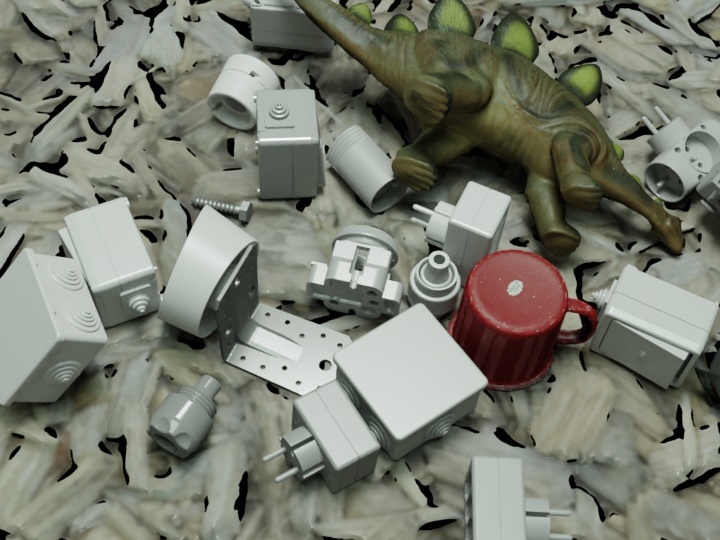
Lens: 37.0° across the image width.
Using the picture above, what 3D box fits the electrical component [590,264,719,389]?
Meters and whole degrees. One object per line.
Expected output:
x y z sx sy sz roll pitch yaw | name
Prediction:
0.231 0.046 0.874 0.096 0.061 0.061 24 59 12 | electrical component

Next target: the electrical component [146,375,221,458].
-0.131 0.109 0.823 0.043 0.043 0.062 27 57 14 | electrical component

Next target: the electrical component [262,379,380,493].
-0.035 0.133 0.809 0.077 0.047 0.065 -25 62 -20 | electrical component

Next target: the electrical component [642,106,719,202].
0.290 -0.114 0.986 0.077 0.044 0.079 -39 89 -25 | electrical component

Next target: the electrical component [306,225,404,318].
0.000 0.000 0.894 0.078 0.058 0.057 12 60 5 | electrical component

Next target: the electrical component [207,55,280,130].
-0.109 -0.164 0.998 0.055 0.055 0.047 21 62 10 | electrical component

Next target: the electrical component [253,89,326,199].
-0.061 -0.114 0.942 0.061 0.096 0.061 -3 57 -5 | electrical component

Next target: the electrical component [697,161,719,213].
0.358 -0.052 0.928 0.121 0.063 0.078 44 63 1 | electrical component

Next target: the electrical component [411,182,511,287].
0.078 -0.034 0.905 0.076 0.083 0.047 23 58 11 | electrical component

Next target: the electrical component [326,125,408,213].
0.002 -0.094 0.964 0.043 0.043 0.081 -30 63 -21 | electrical component

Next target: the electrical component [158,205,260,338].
-0.126 0.003 0.863 0.064 0.099 0.099 30 60 8 | electrical component

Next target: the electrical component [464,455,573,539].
0.117 0.184 0.785 0.076 0.047 0.083 3 56 -1 | electrical component

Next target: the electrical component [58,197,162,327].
-0.202 0.000 0.879 0.061 0.061 0.096 -20 60 -15 | electrical component

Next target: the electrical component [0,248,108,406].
-0.246 0.045 0.829 0.048 0.099 0.099 10 43 -49 | electrical component

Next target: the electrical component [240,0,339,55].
-0.070 -0.254 1.055 0.096 0.061 0.061 6 56 0 | electrical component

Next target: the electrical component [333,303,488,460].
0.037 0.088 0.843 0.100 0.048 0.099 -29 63 -21 | electrical component

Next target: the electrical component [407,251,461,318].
0.062 0.008 0.889 0.043 0.062 0.043 2 56 -2 | electrical component
